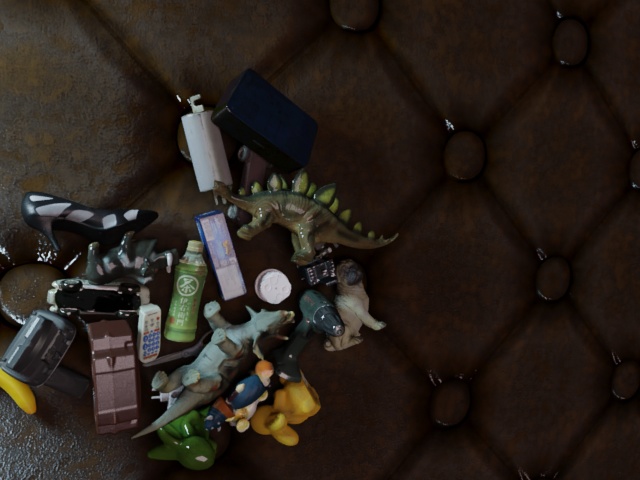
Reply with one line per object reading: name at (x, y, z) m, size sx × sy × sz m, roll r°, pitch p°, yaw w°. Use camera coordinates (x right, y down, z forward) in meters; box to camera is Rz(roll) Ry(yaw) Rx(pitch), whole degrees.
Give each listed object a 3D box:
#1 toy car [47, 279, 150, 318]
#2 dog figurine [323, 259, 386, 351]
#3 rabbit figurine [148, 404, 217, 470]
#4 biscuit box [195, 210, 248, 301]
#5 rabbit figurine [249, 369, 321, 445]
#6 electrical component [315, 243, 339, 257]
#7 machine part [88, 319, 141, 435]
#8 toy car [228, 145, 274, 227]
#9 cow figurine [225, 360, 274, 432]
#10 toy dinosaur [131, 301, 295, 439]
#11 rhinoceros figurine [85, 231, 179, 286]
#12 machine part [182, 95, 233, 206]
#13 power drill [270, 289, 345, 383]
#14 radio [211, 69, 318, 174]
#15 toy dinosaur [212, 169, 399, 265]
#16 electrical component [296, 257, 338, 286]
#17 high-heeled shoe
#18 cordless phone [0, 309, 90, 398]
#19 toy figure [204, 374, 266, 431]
toy car at (-0.468, 0.124, 1.142) m, size 0.202 × 0.056 × 0.073 m, roll 6°, pitch 100°, yaw -21°
dog figurine at (0.052, 0.161, 1.342) m, size 0.172 × 0.121 × 0.190 m, roll -30°, pitch 92°, yaw -20°
rabbit figurine at (-0.287, 0.437, 1.182) m, size 0.159 × 0.170 × 0.121 m, roll 16°, pitch 89°, yaw -23°
biscuit box at (-0.226, 0.034, 1.225) m, size 0.059 × 0.063 × 0.202 m, roll -19°, pitch 101°, yaw -18°
rabbit figurine at (-0.087, 0.414, 1.286) m, size 0.173 × 0.162 × 0.121 m, roll -27°, pitch 118°, yaw 1°
electrical component at (-0.003, -0.006, 1.320) m, size 0.078 × 0.045 × 0.102 m, roll -35°, pitch 107°, yaw -13°
machine part at (-0.420, 0.272, 1.095) m, size 0.087 × 0.202 × 0.200 m, roll -3°, pitch 96°, yaw -24°
toy car at (-0.160, -0.127, 1.241) m, size 0.089 × 0.053 × 0.202 m, roll 7°, pitch 92°, yaw -38°
cow figurine at (-0.164, 0.365, 1.273) m, size 0.068 × 0.098 × 0.167 m, roll 32°, pitch 70°, yaw 1°
toy dinosaur at (-0.231, 0.280, 1.193) m, size 0.405 × 0.131 × 0.192 m, roll -49°, pitch 137°, yaw -7°
rhinoceros figurine at (-0.394, 0.043, 1.131) m, size 0.190 × 0.073 × 0.112 m, roll -13°, pitch 72°, yaw -26°
machine part at (-0.249, -0.195, 1.187) m, size 0.079 × 0.079 × 0.243 m, roll -17°, pitch 101°, yaw -20°
power drill at (-0.032, 0.225, 1.247) m, size 0.086 × 0.232 × 0.207 m, roll 20°, pitch 105°, yaw -22°
radio at (-0.116, -0.263, 1.202) m, size 0.229 × 0.073 × 0.131 m, roll 34°, pitch 61°, yaw -31°
toy dinosaur at (-0.026, -0.045, 1.232) m, size 0.471 × 0.105 × 0.198 m, roll 25°, pitch 78°, yaw -24°
electrical component at (-0.001, 0.076, 1.290) m, size 0.075 × 0.119 × 0.047 m, roll -20°, pitch 103°, yaw -16°
high-heeled shoe at (-0.480, -0.062, 1.126) m, size 0.249 × 0.086 × 0.145 m, roll -21°, pitch 74°, yaw -35°
cordless phone at (-0.542, 0.243, 1.120) m, size 0.184 × 0.089 × 0.146 m, roll 42°, pitch 65°, yaw -37°
toy figure at (-0.191, 0.360, 1.189) m, size 0.154 × 0.058 × 0.064 m, roll -34°, pitch 104°, yaw -15°
